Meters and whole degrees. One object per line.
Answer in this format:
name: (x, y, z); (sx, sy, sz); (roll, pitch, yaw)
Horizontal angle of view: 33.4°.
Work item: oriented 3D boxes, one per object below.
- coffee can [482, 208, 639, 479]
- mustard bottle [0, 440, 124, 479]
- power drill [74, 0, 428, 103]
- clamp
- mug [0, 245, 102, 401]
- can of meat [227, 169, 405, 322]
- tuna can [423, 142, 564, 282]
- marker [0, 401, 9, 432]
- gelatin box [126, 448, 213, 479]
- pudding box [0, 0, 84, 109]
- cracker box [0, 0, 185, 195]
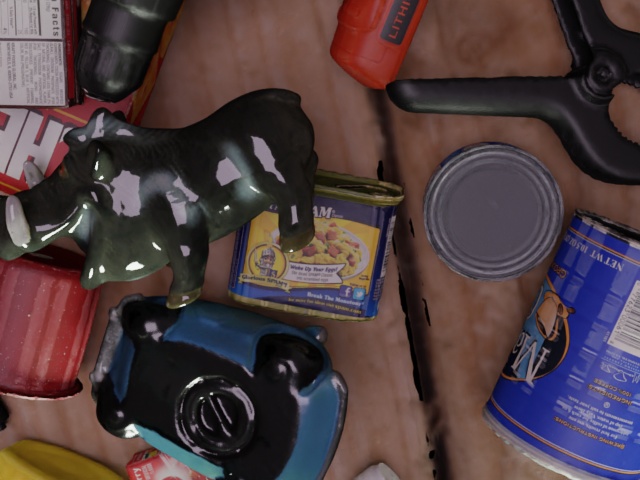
coffee can: (0.173, 0.065, 0.646); (0.103, 0.103, 0.140); (22, 100, -1)
mustard bottle: (-0.194, 0.239, 0.721); (0.096, 0.058, 0.192); (20, 101, 12)
power drill: (-0.032, -0.146, 0.600); (0.187, 0.057, 0.184); (13, 108, -33)
clamp: (0.163, -0.107, 0.641); (0.210, 0.036, 0.164); (28, 83, -9)
mug: (-0.194, 0.043, 0.680); (0.117, 0.093, 0.081); (21, 97, 35)
can of meat: (-0.004, 0.001, 0.669); (0.102, 0.057, 0.084); (10, 103, 2)
tuna can: (0.107, -0.019, 0.670); (0.086, 0.033, 0.086); (1, 100, 4)
marker: (-0.242, 0.075, 0.716); (0.020, 0.020, 0.121); (-25, 98, 7)
gelatin box: (-0.079, 0.176, 0.718); (0.073, 0.030, 0.089); (-20, 98, 7)
pudding box: (-0.190, -0.120, 0.596); (0.113, 0.039, 0.090); (1, 102, 2)
cracker box: (-0.174, -0.139, 0.647); (0.164, 0.072, 0.214); (23, 102, -1)
